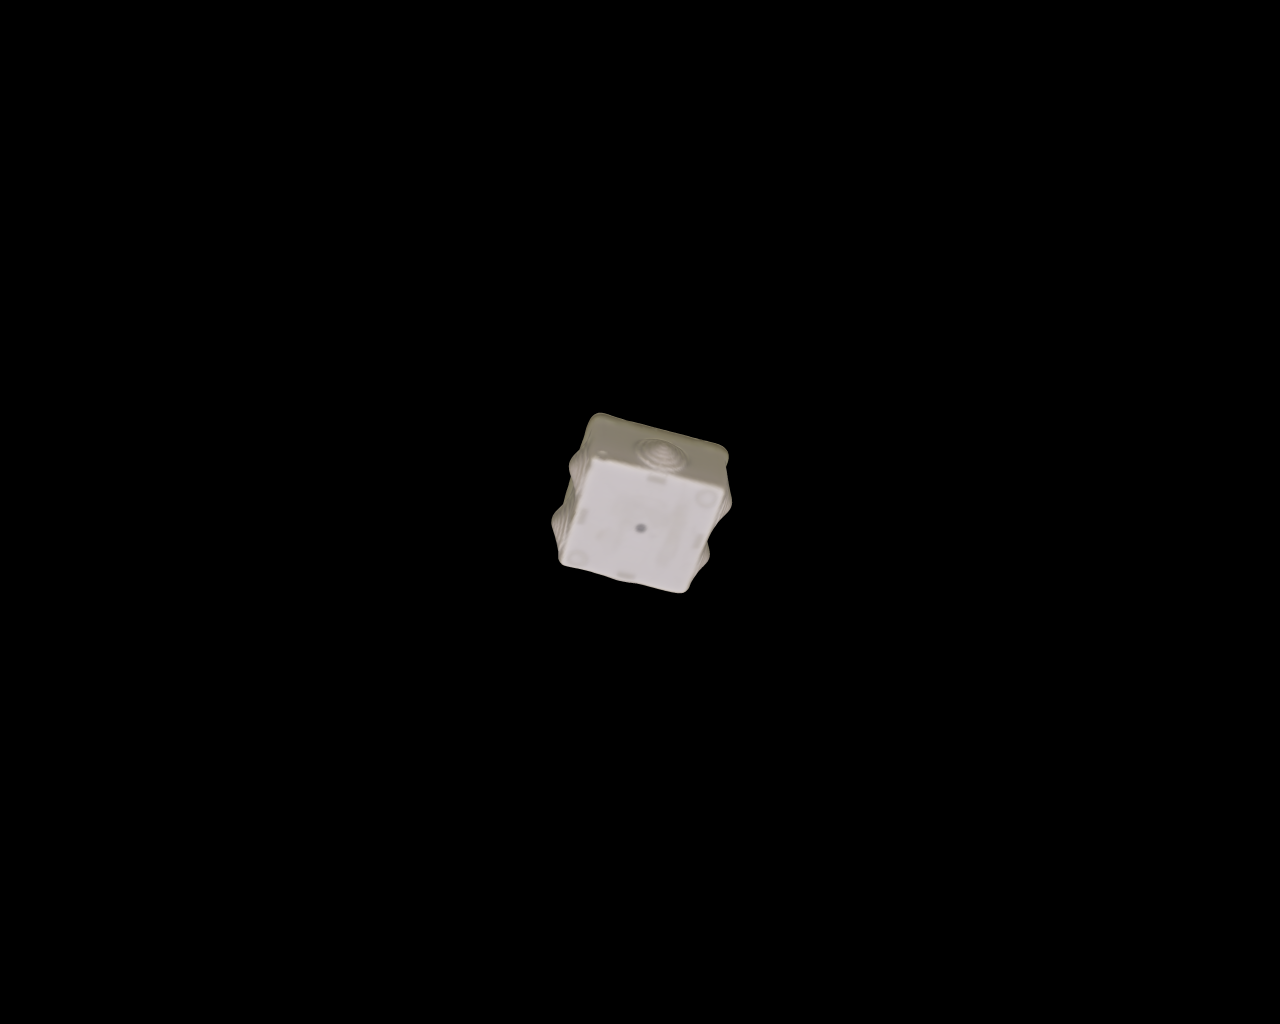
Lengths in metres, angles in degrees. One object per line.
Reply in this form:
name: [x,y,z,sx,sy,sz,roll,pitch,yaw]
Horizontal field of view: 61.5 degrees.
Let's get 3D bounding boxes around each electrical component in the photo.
electrical component: [0.001,-0.003,0.650,0.100,0.099,0.048,15,32,-9]
